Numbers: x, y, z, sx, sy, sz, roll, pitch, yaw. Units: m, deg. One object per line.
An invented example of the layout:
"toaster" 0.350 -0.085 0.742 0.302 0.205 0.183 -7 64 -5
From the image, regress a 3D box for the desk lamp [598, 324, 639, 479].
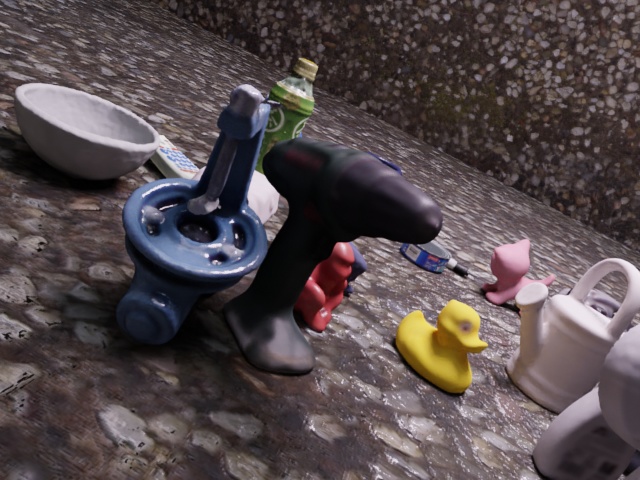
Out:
"desk lamp" 0.281 0.184 0.430 0.118 0.213 0.203 23 19 -10

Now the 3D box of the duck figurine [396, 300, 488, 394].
"duck figurine" 0.140 0.107 0.641 0.078 0.086 0.104 6 28 -45

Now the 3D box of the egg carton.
"egg carton" -0.113 -0.053 0.749 0.107 0.069 0.150 27 19 0

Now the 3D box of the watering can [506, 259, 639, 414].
"watering can" 0.317 0.108 0.702 0.173 0.194 0.100 13 23 -34

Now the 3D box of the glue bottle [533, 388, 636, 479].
"glue bottle" 0.279 0.163 0.542 0.078 0.173 0.037 25 19 -5

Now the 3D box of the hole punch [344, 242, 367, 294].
"hole punch" 0.007 0.003 0.727 0.101 0.091 0.108 13 23 -34

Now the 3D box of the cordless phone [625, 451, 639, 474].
"cordless phone" 0.413 0.194 0.619 0.094 0.185 0.147 9 26 -41

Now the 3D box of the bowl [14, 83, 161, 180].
"bowl" -0.284 -0.120 0.688 0.167 0.074 0.167 24 19 -9

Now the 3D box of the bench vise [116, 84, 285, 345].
"bench vise" -0.100 -0.041 0.504 0.122 0.219 0.207 20 20 -19

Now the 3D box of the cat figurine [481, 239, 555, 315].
"cat figurine" 0.335 0.058 0.973 0.128 0.117 0.067 25 19 -4

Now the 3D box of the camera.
"camera" 0.464 0.146 0.941 0.137 0.101 0.143 23 19 -10

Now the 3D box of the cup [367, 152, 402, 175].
"cup" 0.100 -0.120 1.159 0.118 0.095 0.091 3 30 -49

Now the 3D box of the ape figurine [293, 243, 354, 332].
"ape figurine" 0.006 0.041 0.625 0.078 0.092 0.076 5 29 -47

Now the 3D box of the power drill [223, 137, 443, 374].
"power drill" -0.005 0.010 0.513 0.076 0.208 0.228 12 24 -36

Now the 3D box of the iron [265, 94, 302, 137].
"iron" -0.095 -0.218 1.087 0.119 0.141 0.257 17 21 -26
